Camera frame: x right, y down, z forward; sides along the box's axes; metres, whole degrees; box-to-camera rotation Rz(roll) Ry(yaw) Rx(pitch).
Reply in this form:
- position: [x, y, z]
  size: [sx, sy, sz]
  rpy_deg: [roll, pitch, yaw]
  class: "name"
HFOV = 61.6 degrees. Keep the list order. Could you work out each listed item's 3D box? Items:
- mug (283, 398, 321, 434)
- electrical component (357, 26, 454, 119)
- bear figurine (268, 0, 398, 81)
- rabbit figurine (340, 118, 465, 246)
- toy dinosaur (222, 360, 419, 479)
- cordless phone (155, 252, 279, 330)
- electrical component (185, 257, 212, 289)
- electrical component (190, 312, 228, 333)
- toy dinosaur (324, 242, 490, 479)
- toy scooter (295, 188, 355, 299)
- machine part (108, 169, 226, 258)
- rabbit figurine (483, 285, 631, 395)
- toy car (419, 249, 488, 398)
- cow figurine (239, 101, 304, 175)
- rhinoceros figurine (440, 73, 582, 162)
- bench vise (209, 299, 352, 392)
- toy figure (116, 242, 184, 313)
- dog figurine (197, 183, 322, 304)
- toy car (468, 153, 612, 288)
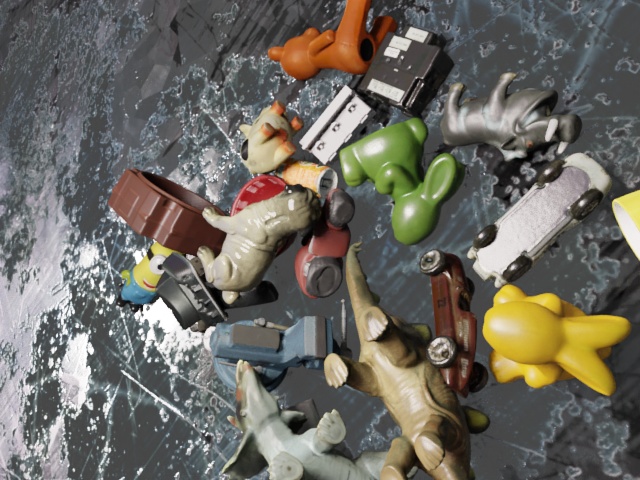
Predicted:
- position: [-0.040, 0.315, 0.828]
  size: [0.109, 0.080, 0.107]
  rpy_deg: [-31, 70, 17]
  class: "mug"
- position: [0.142, -0.272, 0.857]
  size: [0.115, 0.058, 0.134]
  rpy_deg: [37, 101, 35]
  class: "electrical component"
- position: [0.016, -0.342, 0.935]
  size: [0.196, 0.120, 0.132]
  rpy_deg: [17, 85, 43]
  class: "bear figurine"
- position: [0.136, -0.082, 0.800]
  size: [0.159, 0.121, 0.170]
  rpy_deg: [-23, 83, 23]
  class: "rabbit figurine"
- position: [0.033, 0.318, 0.709]
  size: [0.131, 0.405, 0.192]
  rpy_deg: [-58, 1, -30]
  class: "toy dinosaur"
- position: [-0.176, 0.080, 0.941]
  size: [0.184, 0.146, 0.089]
  rpy_deg: [-11, 37, 18]
  class: "cordless phone"
- position: [-0.243, 0.066, 1.068]
  size: [0.078, 0.045, 0.102]
  rpy_deg: [-41, 55, -13]
  class: "electrical component"
- position: [-0.217, 0.143, 1.039]
  size: [0.094, 0.021, 0.063]
  rpy_deg: [-26, 63, 27]
  class: "electrical component"
- position: [0.101, 0.163, 0.684]
  size: [0.105, 0.198, 0.472]
  rpy_deg: [-38, 53, 22]
  class: "toy dinosaur"
- position: [-0.002, -0.003, 0.882]
  size: [0.135, 0.075, 0.183]
  rpy_deg: [38, 116, 60]
  class: "toy scooter"
- position: [-0.276, -0.050, 1.019]
  size: [0.201, 0.201, 0.087]
  rpy_deg: [34, 95, 38]
  class: "machine part"
- position: [0.250, 0.117, 0.605]
  size: [0.163, 0.173, 0.122]
  rpy_deg: [15, 84, 42]
  class: "rabbit figurine"
- position: [0.172, 0.098, 0.679]
  size: [0.053, 0.089, 0.202]
  rpy_deg: [-26, 37, 28]
  class: "toy car"
- position: [-0.094, -0.181, 0.962]
  size: [0.127, 0.085, 0.195]
  rpy_deg: [-38, 24, 28]
  class: "cow figurine"
- position: [0.255, -0.163, 0.735]
  size: [0.191, 0.073, 0.112]
  rpy_deg: [9, 83, 38]
  class: "rhinoceros figurine"
- position: [-0.074, 0.187, 0.850]
  size: [0.240, 0.223, 0.129]
  rpy_deg: [125, 139, -51]
  class: "bench vise"
- position: [-0.359, 0.073, 1.127]
  size: [0.180, 0.082, 0.089]
  rpy_deg: [-42, 59, 24]
  class: "toy figure"
- position: [-0.084, 0.009, 0.833]
  size: [0.191, 0.121, 0.172]
  rpy_deg: [-7, 89, 38]
  class: "dog figurine"
- position: [0.279, -0.023, 0.694]
  size: [0.201, 0.056, 0.074]
  rpy_deg: [-48, 61, 18]
  class: "toy car"
